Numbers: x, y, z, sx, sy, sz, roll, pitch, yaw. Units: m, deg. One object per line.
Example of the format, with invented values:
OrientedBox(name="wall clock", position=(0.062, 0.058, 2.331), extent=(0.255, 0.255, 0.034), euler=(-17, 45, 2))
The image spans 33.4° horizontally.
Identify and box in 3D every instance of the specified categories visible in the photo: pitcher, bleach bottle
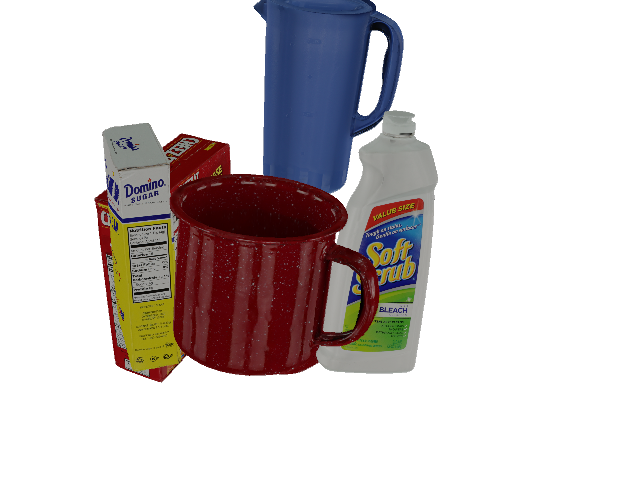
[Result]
OrientedBox(name="pitcher", position=(0.001, -0.181, 1.318), extent=(0.144, 0.243, 0.149), euler=(-9, 29, -28))
OrientedBox(name="bleach bottle", position=(0.055, 0.001, 1.022), extent=(0.102, 0.251, 0.068), euler=(2, 18, -6))

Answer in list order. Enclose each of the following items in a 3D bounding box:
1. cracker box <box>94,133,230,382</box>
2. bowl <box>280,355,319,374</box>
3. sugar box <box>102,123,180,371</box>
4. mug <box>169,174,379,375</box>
OrientedBox(name="cracker box", position=(-0.162, 0.016, 1.146), extent=(0.072, 0.214, 0.164), euler=(14, 35, 22))
OrientedBox(name="bowl", position=(-0.051, 0.124, 1.360), extent=(0.162, 0.055, 0.162), euler=(5, 23, -2))
OrientedBox(name="sugar box", position=(-0.143, 0.005, 0.848), extent=(0.048, 0.176, 0.093), euler=(-10, 28, -15))
OrientedBox(name="mug", position=(-0.025, 0.021, 0.564), extent=(0.117, 0.081, 0.093), euler=(14, 24, 16))
